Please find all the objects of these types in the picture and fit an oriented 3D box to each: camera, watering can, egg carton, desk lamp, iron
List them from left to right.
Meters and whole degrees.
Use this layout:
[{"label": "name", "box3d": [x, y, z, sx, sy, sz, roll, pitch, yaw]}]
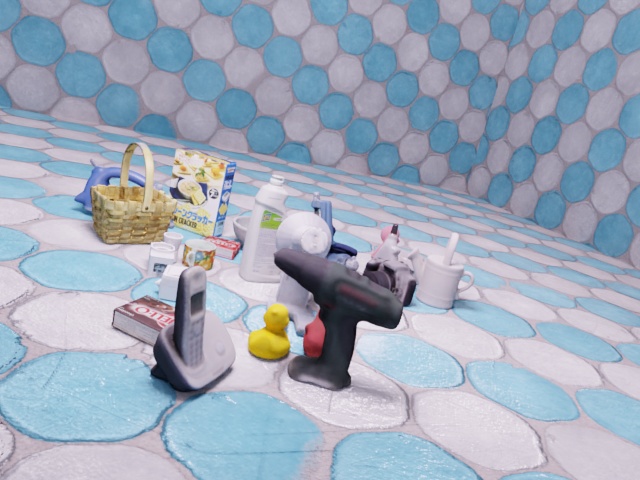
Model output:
[{"label": "iron", "box3d": [-0.510, -0.125, 1.541, 0.258, 0.141, 0.118, 12, 15, -8]}, {"label": "desk lamp", "box3d": [-0.037, 0.058, 1.180, 0.118, 0.213, 0.203, 11, 15, -11]}, {"label": "camera", "box3d": [0.152, 0.096, 1.435, 0.137, 0.101, 0.142, 1, 20, -41]}, {"label": "egg carton", "box3d": [0.245, 0.073, 1.667, 0.150, 0.069, 0.107, 17, 15, 9]}, {"label": "watering can", "box3d": [0.316, 0.072, 1.495, 0.173, 0.194, 0.101, 12, 15, -9]}]

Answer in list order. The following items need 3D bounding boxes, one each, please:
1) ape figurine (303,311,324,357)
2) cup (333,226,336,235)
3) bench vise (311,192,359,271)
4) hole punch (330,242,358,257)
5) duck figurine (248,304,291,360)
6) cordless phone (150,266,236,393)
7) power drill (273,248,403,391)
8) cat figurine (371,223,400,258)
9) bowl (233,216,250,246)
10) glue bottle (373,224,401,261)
[{"label": "ape figurine", "box3d": [0.006, 0.168, 1.056, 0.077, 0.092, 0.076, 25, 18, 34]}, {"label": "cup", "box3d": [-0.002, -0.002, 1.658, 0.091, 0.095, 0.118, 21, 17, 25]}, {"label": "bench vise", "box3d": [0.017, 0.003, 1.416, 0.207, 0.220, 0.122, 19, 16, 16]}, {"label": "hole punch", "box3d": [0.045, 0.041, 1.553, 0.108, 0.091, 0.101, 15, 15, 1]}, {"label": "duck figurine", "box3d": [-0.084, 0.157, 1.023, 0.077, 0.086, 0.105, 17, 15, 11]}, {"label": "cordless phone", "box3d": [-0.179, 0.122, 0.870, 0.094, 0.185, 0.148, 18, 15, 14]}, {"label": "power drill", "box3d": [0.014, 0.135, 0.957, 0.229, 0.208, 0.075, 14, 15, 0]}, {"label": "cat figurine", "box3d": [0.216, 0.000, 1.808, 0.067, 0.118, 0.128, 18, 15, 13]}, {"label": "bowl", "box3d": [-0.163, -0.007, 1.565, 0.167, 0.075, 0.167, 13, 15, -3]}, {"label": "glue bottle", "box3d": [0.181, 0.040, 1.527, 0.077, 0.173, 0.037, 25, 18, 34]}]
